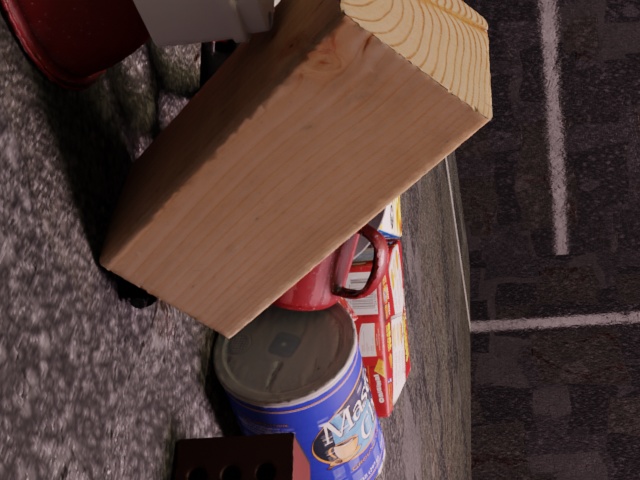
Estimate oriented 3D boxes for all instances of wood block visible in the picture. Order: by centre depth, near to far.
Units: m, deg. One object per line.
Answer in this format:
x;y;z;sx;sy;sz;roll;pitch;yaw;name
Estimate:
-0.017;-0.050;0.554;0.090;0.206;0.090;33;38;-21;wood block

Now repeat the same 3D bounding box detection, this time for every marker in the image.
-0.096;-0.008;0.635;0.020;0.020;0.121;74;16;-45;marker

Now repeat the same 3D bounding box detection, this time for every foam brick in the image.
-0.048;0.155;0.664;0.051;0.078;0.053;67;20;-54;foam brick

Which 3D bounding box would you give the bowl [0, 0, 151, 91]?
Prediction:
-0.110;-0.159;0.538;0.162;0.055;0.162;-4;90;-79;bowl

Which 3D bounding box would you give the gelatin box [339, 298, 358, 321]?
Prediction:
-0.001;0.049;0.974;0.073;0.030;0.089;57;7;9;gelatin box

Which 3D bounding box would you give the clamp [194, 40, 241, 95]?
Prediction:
-0.063;-0.068;0.675;0.210;0.036;0.164;106;-14;-70;clamp

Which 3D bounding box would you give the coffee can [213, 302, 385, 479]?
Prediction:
-0.012;0.121;0.788;0.102;0.103;0.140;-83;164;-45;coffee can

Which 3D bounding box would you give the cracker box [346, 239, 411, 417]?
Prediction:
0.054;0.094;1.203;0.213;0.072;0.164;-35;121;-78;cracker box

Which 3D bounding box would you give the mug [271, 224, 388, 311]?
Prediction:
-0.005;0.001;0.740;0.093;0.117;0.081;-24;133;-56;mug
